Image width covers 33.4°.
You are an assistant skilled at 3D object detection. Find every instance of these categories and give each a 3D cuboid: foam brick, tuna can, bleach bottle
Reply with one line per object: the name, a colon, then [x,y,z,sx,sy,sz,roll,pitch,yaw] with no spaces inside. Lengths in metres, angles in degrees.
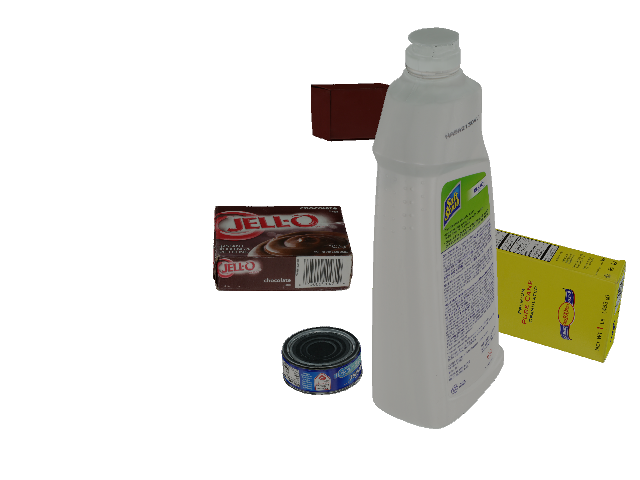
foam brick: [0.035,-0.127,1.051,0.078,0.051,0.053,-4,14,-20]
tuna can: [0.001,0.126,1.134,0.086,0.034,0.086,-3,26,1]
bleach bottle: [0.073,-0.009,0.660,0.068,0.251,0.102,17,36,30]

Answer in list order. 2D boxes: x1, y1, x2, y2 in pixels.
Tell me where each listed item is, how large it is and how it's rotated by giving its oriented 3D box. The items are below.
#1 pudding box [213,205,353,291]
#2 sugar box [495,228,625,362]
pudding box: [-0.033,0.005,0.896,0.113,0.039,0.090,2,29,-7]
sugar box: [0.189,0.044,0.997,0.176,0.093,0.048,13,34,21]
